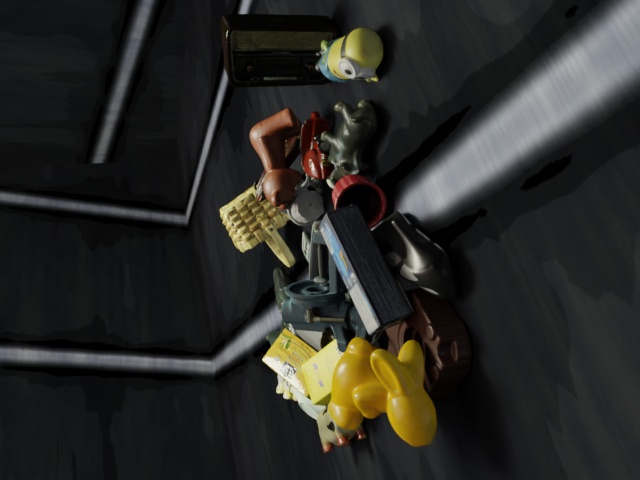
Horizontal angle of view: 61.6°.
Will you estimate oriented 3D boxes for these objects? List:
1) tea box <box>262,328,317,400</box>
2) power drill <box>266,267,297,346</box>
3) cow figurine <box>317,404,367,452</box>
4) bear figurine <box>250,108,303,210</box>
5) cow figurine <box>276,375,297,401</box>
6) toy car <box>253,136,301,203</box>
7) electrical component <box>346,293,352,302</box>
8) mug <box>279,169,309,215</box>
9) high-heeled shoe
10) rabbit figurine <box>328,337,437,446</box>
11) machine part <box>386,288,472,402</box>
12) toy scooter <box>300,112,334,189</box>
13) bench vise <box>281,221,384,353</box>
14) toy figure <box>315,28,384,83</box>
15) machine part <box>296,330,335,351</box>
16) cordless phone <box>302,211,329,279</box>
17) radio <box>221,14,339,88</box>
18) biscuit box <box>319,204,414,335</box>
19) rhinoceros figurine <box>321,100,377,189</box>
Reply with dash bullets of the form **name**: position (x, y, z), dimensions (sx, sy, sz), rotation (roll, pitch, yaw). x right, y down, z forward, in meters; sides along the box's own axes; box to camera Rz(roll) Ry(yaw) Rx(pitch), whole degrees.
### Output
- **tea box**: position (-0.043, 0.293, 1.255), dimensions (0.170, 0.098, 0.068), rotation (26, 165, 40)
- **power drill**: position (-0.094, 0.218, 1.495), dimensions (0.232, 0.086, 0.207), rotation (61, 141, 42)
- **cow figurine**: position (0.046, 0.375, 1.160), dimensions (0.127, 0.085, 0.194), rotation (67, 154, 24)
- **bear figurine**: position (-0.082, -0.174, 1.205), dimensions (0.120, 0.132, 0.196), rotation (25, -136, -78)
- **cow figurine**: position (-0.069, 0.385, 1.476), dimensions (0.167, 0.068, 0.098), rotation (171, 99, -68)
- **toy car**: position (-0.100, -0.182, 1.312), dimensions (0.202, 0.053, 0.089), rotation (-52, 31, 4)
- **electrical component**: position (0.074, 0.103, 1.067), dimensions (0.075, 0.048, 0.119), rotation (-158, 66, -67)
- **mug**: position (-0.066, -0.134, 1.333), dimensions (0.109, 0.081, 0.107), rotation (-52, 36, 30)
- **high-heeled shoe**: position (0.144, 0.031, 0.882), dimensions (0.145, 0.086, 0.249), rotation (51, 175, 0)
- **rabbit figurine**: position (0.110, 0.225, 0.804), dimensions (0.173, 0.122, 0.162), rotation (34, 121, 47)
- **machine part**: position (0.162, 0.163, 0.843), dimensions (0.179, 0.056, 0.179), rotation (175, 90, -70)
- **toy scooter**: position (-0.002, -0.196, 1.145), dimensions (0.184, 0.075, 0.135), rotation (-113, 22, -61)
- **bench vise**: position (0.027, 0.085, 0.980), dimensions (0.224, 0.129, 0.240), rotation (4, 103, 35)
- **toy figure**: position (0.049, -0.334, 0.982), dimensions (0.180, 0.082, 0.089), rotation (-142, 49, -65)
- **machine part**: position (0.005, 0.212, 1.228), dimensions (0.243, 0.079, 0.079), rotation (-170, 75, -67)
- **cordless phone**: position (-0.003, -0.004, 1.194), dimensions (0.184, 0.089, 0.146), rotation (-128, 38, -61)
- **radio**: position (-0.085, -0.388, 1.108), dimensions (0.131, 0.230, 0.073), rotation (100, 158, -44)
- **biscuit box**: position (0.068, 0.043, 0.848), dimensions (0.203, 0.063, 0.059), rotation (65, 158, 19)
- **rhinoceros figurine**: position (0.059, -0.175, 1.017), dimensions (0.112, 0.073, 0.190), rotation (59, 147, 29)
